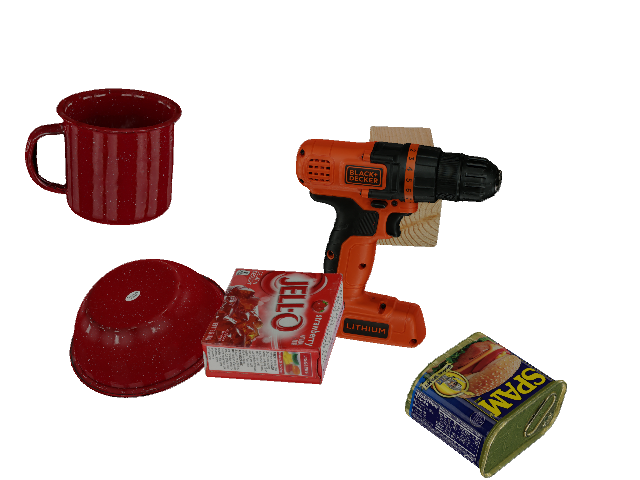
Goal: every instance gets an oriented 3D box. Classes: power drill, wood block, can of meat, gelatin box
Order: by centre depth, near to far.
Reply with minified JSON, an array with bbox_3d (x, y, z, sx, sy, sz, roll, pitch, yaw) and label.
[{"bbox_3d":[-0.027,0.051,0.671,0.073,0.030,0.089,3,30,11],"label":"gelatin box"},{"bbox_3d":[0.130,0.126,0.846,0.101,0.057,0.084,-26,46,-38],"label":"can of meat"},{"bbox_3d":[0.066,0.001,0.977,0.184,0.188,0.057,7,19,13],"label":"power drill"},{"bbox_3d":[0.114,-0.079,1.483,0.091,0.090,0.206,2,28,0],"label":"wood block"}]

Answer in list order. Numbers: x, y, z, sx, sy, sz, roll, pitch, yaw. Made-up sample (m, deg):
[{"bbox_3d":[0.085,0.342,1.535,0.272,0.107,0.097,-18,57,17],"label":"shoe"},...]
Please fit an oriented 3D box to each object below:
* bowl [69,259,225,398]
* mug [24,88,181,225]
[{"bbox_3d":[-0.168,0.068,1.003,0.162,0.055,0.162,-9,42,8],"label":"bowl"},{"bbox_3d":[-0.166,-0.063,0.818,0.117,0.081,0.093,-4,28,-19],"label":"mug"}]
